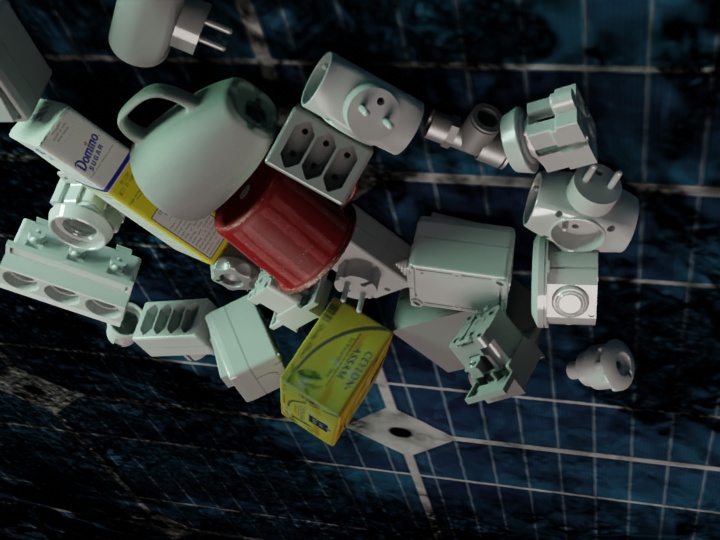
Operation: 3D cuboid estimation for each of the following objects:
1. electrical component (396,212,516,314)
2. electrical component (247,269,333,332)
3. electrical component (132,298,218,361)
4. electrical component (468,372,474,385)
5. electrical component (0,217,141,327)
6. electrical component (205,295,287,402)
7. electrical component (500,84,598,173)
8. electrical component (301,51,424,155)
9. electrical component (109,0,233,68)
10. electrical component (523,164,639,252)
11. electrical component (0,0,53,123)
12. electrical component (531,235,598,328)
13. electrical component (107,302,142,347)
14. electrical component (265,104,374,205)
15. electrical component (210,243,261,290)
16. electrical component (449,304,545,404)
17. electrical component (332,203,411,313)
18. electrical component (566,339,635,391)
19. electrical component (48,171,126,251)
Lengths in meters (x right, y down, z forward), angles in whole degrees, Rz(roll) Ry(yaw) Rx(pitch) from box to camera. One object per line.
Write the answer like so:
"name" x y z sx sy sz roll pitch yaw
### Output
"electrical component" 0.079 -0.007 0.893 0.096 0.061 0.061 8 148 9
"electrical component" -0.068 0.021 1.016 0.064 0.042 0.081 31 144 -23
"electrical component" -0.181 0.071 1.135 0.083 0.047 0.075 -4 144 28
"electrical component" 0.131 0.096 1.059 0.044 0.044 0.065 16 154 -4
"electrical component" -0.280 0.001 1.047 0.121 0.063 0.078 20 148 -9
"electrical component" -0.116 0.074 1.072 0.061 0.096 0.061 -26 148 -2
"electrical component" 0.131 -0.095 0.748 0.055 0.048 0.066 -13 140 25
"electrical component" 0.005 -0.111 0.746 0.077 0.079 0.044 26 103 -19
"electrical component" -0.126 -0.170 0.728 0.079 0.043 0.077 21 148 -11
"electrical component" 0.170 -0.053 0.799 0.077 0.044 0.079 15 148 -2
"electrical component" -0.284 -0.157 0.796 0.062 0.061 0.096 3 147 17
"electrical component" 0.165 0.007 0.865 0.051 0.080 0.080 1 147 11
"electrical component" -0.253 0.060 1.156 0.040 0.040 0.046 21 155 -11
"electrical component" -0.029 -0.089 0.807 0.066 0.047 0.076 29 -168 -5
"electrical component" -0.106 -0.016 0.951 0.043 0.062 0.043 10 149 6
"electrical component" 0.110 0.067 0.873 0.042 0.081 0.063 -23 111 44
"electrical component" 0.000 0.000 0.922 0.083 0.075 0.047 35 143 -31
"electrical component" 0.223 0.092 1.012 0.048 0.048 0.062 34 151 -29
"electrical component" -0.240 -0.055 0.948 0.058 0.057 0.078 0 146 22
